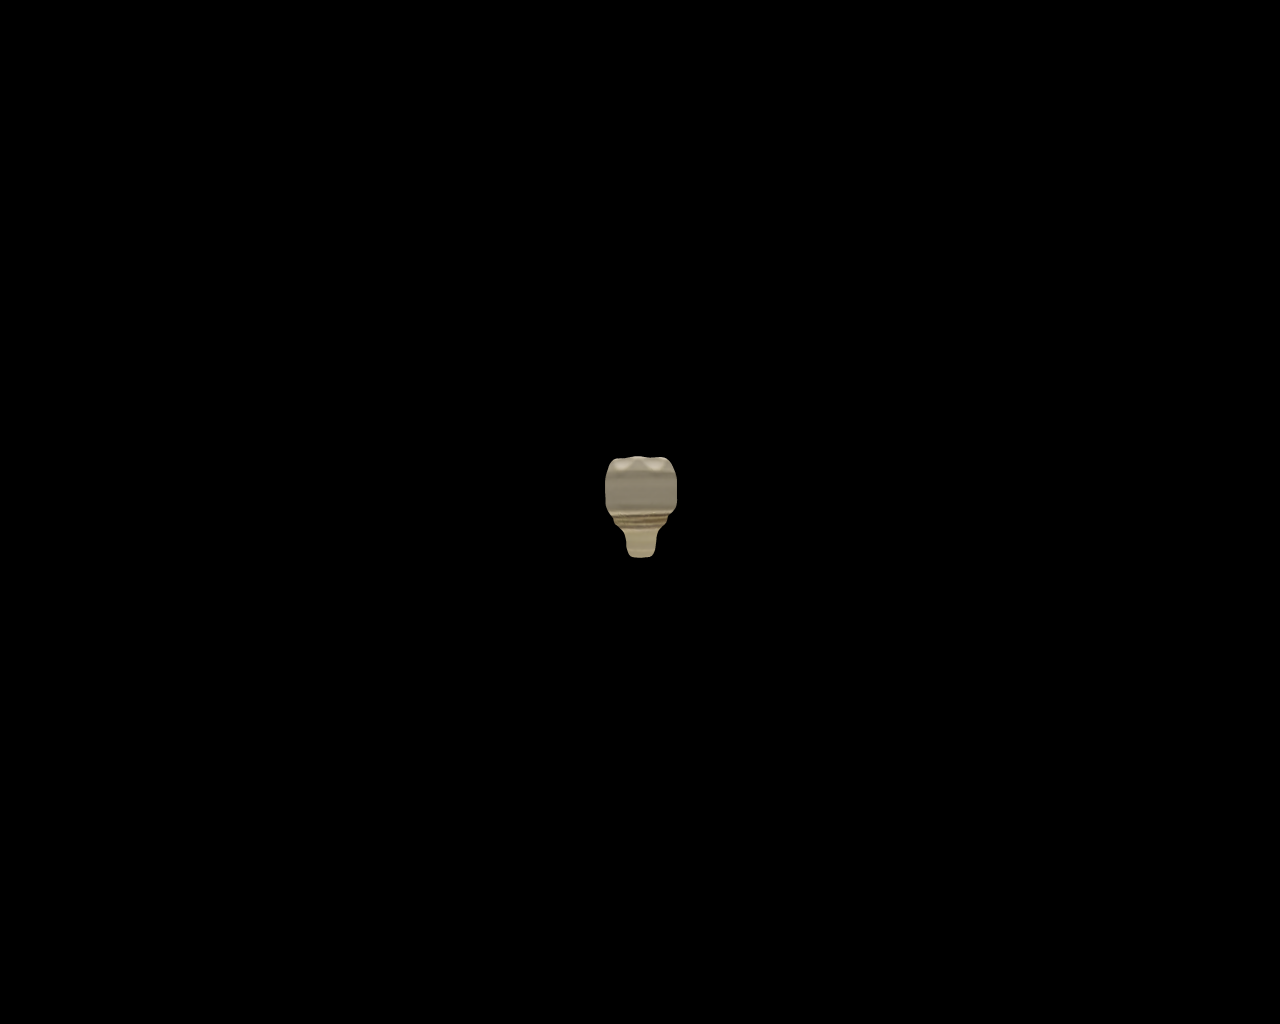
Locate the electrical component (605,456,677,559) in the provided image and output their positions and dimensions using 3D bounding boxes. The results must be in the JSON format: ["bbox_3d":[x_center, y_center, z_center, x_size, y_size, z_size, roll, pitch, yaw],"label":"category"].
[{"bbox_3d":[0.001,-0.003,0.650,0.043,0.062,0.043,0,0,0],"label":"electrical component"}]
